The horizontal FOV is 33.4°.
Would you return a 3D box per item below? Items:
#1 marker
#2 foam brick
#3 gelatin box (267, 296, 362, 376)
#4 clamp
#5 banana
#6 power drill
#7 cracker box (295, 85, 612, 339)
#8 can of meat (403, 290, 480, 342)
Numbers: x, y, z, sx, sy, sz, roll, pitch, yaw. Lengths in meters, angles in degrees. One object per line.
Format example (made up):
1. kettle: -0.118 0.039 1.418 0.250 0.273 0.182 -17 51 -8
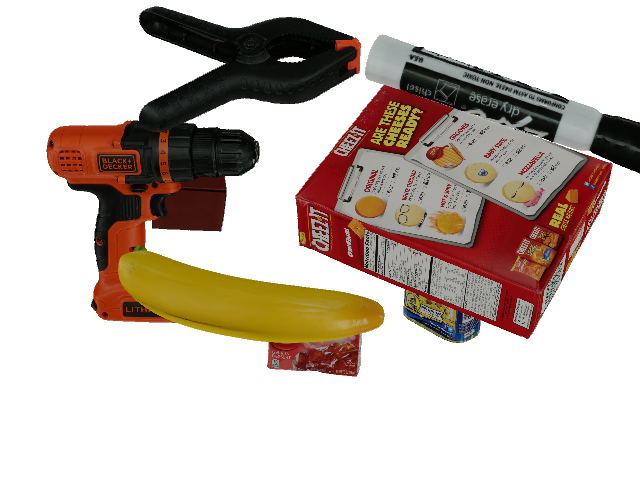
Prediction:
1. marker: 0.076 -0.053 0.415 0.121 0.020 0.020 21 5 13
2. foam brick: -0.143 -0.045 1.164 0.078 0.051 0.053 3 28 -8
3. gelatin box: -0.005 0.088 1.021 0.089 0.073 0.030 5 15 8
4. clamp: -0.059 -0.140 0.800 0.171 0.120 0.039 -10 -30 -11
5. banana: -0.060 0.033 0.682 0.198 0.037 0.069 15 33 26
6. power drill: -0.143 -0.018 0.956 0.184 0.188 0.057 2 27 6
7. cracker box: 0.111 -0.029 0.891 0.214 0.072 0.164 22 52 20
8. can of meat: 0.145 0.063 1.258 0.057 0.084 0.102 -24 38 -36
